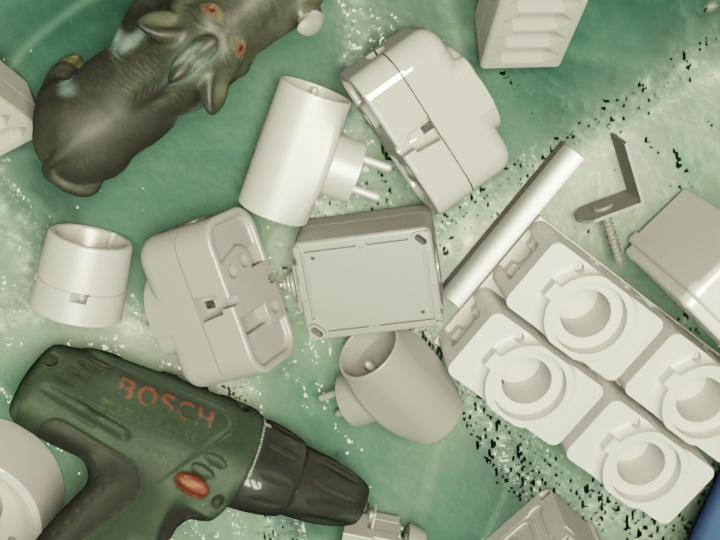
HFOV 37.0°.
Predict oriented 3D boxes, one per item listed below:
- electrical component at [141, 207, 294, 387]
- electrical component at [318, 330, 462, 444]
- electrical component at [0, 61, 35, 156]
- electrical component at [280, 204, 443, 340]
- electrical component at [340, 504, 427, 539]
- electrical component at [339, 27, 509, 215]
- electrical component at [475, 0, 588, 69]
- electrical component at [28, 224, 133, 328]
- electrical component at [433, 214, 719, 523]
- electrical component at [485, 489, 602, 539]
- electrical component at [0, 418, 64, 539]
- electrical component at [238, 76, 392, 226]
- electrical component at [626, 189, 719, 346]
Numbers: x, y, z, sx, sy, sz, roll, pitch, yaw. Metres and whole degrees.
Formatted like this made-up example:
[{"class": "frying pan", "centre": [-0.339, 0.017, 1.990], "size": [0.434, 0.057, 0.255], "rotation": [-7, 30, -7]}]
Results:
[{"class": "electrical component", "centre": [-0.087, 0.017, 0.637], "size": [0.059, 0.054, 0.095], "rotation": [-15, 99, 27]}, {"class": "electrical component", "centre": [0.011, 0.076, 0.678], "size": [0.079, 0.043, 0.077], "rotation": [-21, 130, 28]}, {"class": "electrical component", "centre": [-0.224, -0.110, 0.589], "size": [0.047, 0.083, 0.075], "rotation": [-26, 71, 5]}, {"class": "electrical component", "centre": [0.000, 0.000, 0.648], "size": [0.096, 0.061, 0.061], "rotation": [-7, 110, 7]}, {"class": "electrical component", "centre": [0.014, 0.190, 0.721], "size": [0.055, 0.048, 0.066], "rotation": [11, 108, 0]}, {"class": "electrical component", "centre": [0.040, -0.088, 0.615], "size": [0.059, 0.053, 0.095], "rotation": [-36, 111, -1]}, {"class": "electrical component", "centre": [0.092, -0.164, 0.592], "size": [0.047, 0.083, 0.075], "rotation": [-2, 71, -4]}, {"class": "electrical component", "centre": [-0.164, 0.002, 0.638], "size": [0.055, 0.055, 0.047], "rotation": [13, 104, -8]}, {"class": "electrical component", "centre": [0.154, 0.067, 0.679], "size": [0.186, 0.060, 0.105], "rotation": [35, 103, -14]}, {"class": "electrical component", "centre": [0.112, 0.214, 0.718], "size": [0.057, 0.078, 0.113], "rotation": [43, 101, -13]}, {"class": "electrical component", "centre": [-0.248, 0.153, 0.680], "size": [0.108, 0.060, 0.108], "rotation": [-1, 109, -4]}, {"class": "electrical component", "centre": [-0.022, -0.063, 0.629], "size": [0.079, 0.044, 0.077], "rotation": [19, 107, -10]}, {"class": "electrical component", "centre": [0.226, 0.016, 0.641], "size": [0.109, 0.108, 0.056], "rotation": [42, 100, -16]}]
